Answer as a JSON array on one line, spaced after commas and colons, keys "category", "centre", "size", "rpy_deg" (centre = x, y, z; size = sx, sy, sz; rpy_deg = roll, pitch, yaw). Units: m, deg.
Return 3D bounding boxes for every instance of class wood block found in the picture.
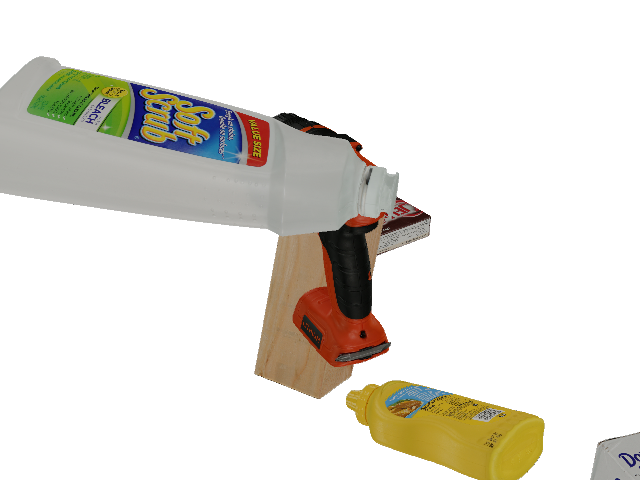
[{"category": "wood block", "centre": [-0.002, 0.060, 1.218], "size": [0.090, 0.206, 0.090], "rpy_deg": [18, 19, 22]}]

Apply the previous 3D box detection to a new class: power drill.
[{"category": "power drill", "centre": [0.004, -0.003, 0.895], "size": [0.057, 0.188, 0.185], "rpy_deg": [-15, 28, -19]}]

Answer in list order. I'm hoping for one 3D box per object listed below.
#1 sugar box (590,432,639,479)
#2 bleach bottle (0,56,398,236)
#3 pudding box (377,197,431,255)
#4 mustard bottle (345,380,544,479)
[{"category": "sugar box", "centre": [0.188, 0.179, 0.501], "size": [0.048, 0.093, 0.176], "rpy_deg": [-9, 29, -21]}, {"category": "bleach bottle", "centre": [-0.076, -0.053, 0.663], "size": [0.251, 0.068, 0.102], "rpy_deg": [10, 36, 9]}, {"category": "pudding box", "centre": [0.088, -0.023, 1.531], "size": [0.113, 0.039, 0.090], "rpy_deg": [-22, 36, -32]}, {"category": "mustard bottle", "centre": [0.104, 0.171, 0.996], "size": [0.192, 0.058, 0.096], "rpy_deg": [12, 19, 38]}]
